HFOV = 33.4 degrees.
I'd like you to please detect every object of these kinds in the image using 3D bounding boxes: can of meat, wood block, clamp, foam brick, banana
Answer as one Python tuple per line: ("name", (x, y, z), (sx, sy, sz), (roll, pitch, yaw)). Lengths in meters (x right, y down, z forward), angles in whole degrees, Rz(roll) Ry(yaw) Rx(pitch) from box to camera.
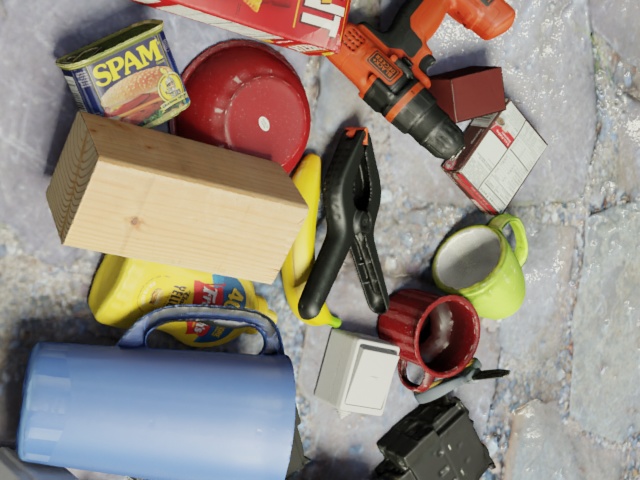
("can of meat", (-0.178, -0.144, 0.979), (0.102, 0.058, 0.084), (-31, 117, -24))
("wood block", (-0.127, -0.035, 0.962), (0.205, 0.090, 0.091), (13, 117, -32))
("clamp", (0.028, -0.013, 1.123), (0.164, 0.036, 0.210), (-11, 102, -58))
("foam brick", (0.162, -0.163, 1.196), (0.078, 0.053, 0.051), (-17, 108, -29))
("banana", (-0.016, 0.011, 1.127), (0.069, 0.037, 0.198), (-34, 122, -57))

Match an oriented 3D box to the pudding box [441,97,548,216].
("pudding box", (0.205, -0.097, 1.245), (0.090, 0.039, 0.113), (43, 77, -32))

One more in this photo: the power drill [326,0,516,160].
("power drill", (0.122, -0.197, 1.124), (0.184, 0.057, 0.187), (44, 67, 1))

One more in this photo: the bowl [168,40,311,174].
("bowl", (-0.066, -0.117, 1.057), (0.161, 0.055, 0.162), (-6, 102, -31))

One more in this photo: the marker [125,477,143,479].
("marker", (-0.166, 0.253, 1.081), (0.020, 0.020, 0.121), (-52, 121, -14))

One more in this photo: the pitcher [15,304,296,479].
("pitcher", (-0.147, 0.148, 0.979), (0.242, 0.149, 0.145), (8, 128, -12))

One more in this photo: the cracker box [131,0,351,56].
("cracker box", (-0.063, -0.282, 1.018), (0.213, 0.072, 0.164), (11, 93, -35))

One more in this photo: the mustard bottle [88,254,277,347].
("mustard bottle", (-0.123, 0.056, 1.047), (0.191, 0.058, 0.096), (20, 105, -35))

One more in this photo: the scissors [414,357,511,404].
("scissors", (0.153, 0.160, 1.183), (0.096, 0.202, 0.016), (-31, 89, -1))

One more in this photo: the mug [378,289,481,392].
("mug", (0.116, 0.112, 1.199), (0.093, 0.082, 0.117), (10, 93, -34))
